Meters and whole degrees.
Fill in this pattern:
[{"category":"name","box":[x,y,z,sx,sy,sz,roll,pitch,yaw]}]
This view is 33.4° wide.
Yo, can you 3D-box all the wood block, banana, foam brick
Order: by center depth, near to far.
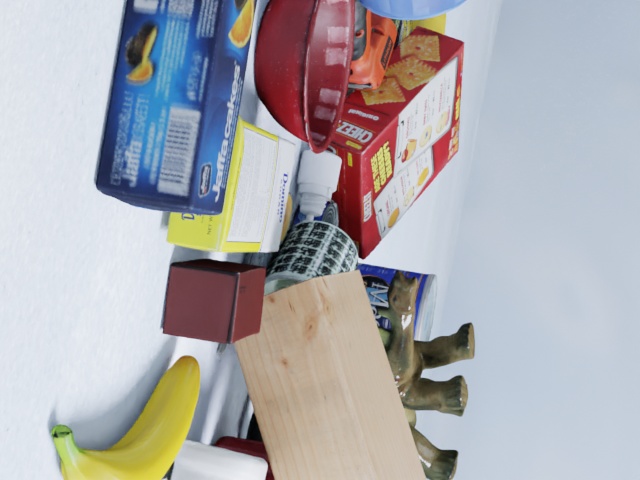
[{"category":"banana","box":[-0.115,0.128,0.685,0.197,0.037,0.070,-27,126,-75]},{"category":"foam brick","box":[-0.075,0.043,0.773,0.078,0.051,0.053,-2,99,-78]},{"category":"wood block","box":[0.008,0.138,0.865,0.090,0.090,0.206,-7,78,-61]}]

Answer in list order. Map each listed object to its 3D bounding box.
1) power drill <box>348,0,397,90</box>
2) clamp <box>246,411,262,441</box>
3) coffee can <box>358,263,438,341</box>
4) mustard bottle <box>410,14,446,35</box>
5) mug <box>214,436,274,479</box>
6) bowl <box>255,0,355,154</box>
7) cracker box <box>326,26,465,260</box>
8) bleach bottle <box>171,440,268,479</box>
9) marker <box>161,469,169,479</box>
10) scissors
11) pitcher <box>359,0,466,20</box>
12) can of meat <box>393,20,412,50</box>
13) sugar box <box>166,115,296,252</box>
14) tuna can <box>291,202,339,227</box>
[{"category":"power drill","box":[0.041,-0.258,1.071,0.187,0.057,0.184,78,29,-54]},{"category":"clamp","box":[-0.057,0.220,1.030,0.120,0.039,0.171,86,18,-81]},{"category":"coffee can","box":[0.049,0.076,1.161,0.102,0.140,0.103,10,90,-78]},{"category":"mustard bottle","box":[0.115,-0.255,1.326,0.096,0.058,0.191,-33,-135,43]},{"category":"mug","box":[-0.056,0.228,0.928,0.093,0.081,0.117,-46,143,-69]},{"category":"bowl","box":[-0.015,-0.155,0.887,0.162,0.055,0.162,10,90,-78]},{"category":"cracker box","box":[0.077,-0.109,1.180,0.213,0.072,0.164,-47,150,-33]},{"category":"bleach bottle","box":[-0.103,0.282,0.803,0.102,0.068,0.251,65,38,-75]},{"category":"marker","box":[-0.120,0.198,0.758,0.020,0.020,0.121,-22,121,-76]},{"category":"scissors","box":[-0.053,0.019,0.940,0.096,0.016,0.201,70,32,-66]},{"category":"pitcher","box":[0.070,-0.284,0.786,0.243,0.145,0.149,77,9,-47]},{"category":"can of meat","box":[0.071,-0.231,1.228,0.084,0.057,0.102,70,32,-63]},{"category":"sugar box","box":[-0.062,-0.038,0.789,0.176,0.048,0.093,7,93,-82]},{"category":"tuna can","box":[-0.007,0.001,1.097,0.086,0.034,0.086,10,90,-78]}]
